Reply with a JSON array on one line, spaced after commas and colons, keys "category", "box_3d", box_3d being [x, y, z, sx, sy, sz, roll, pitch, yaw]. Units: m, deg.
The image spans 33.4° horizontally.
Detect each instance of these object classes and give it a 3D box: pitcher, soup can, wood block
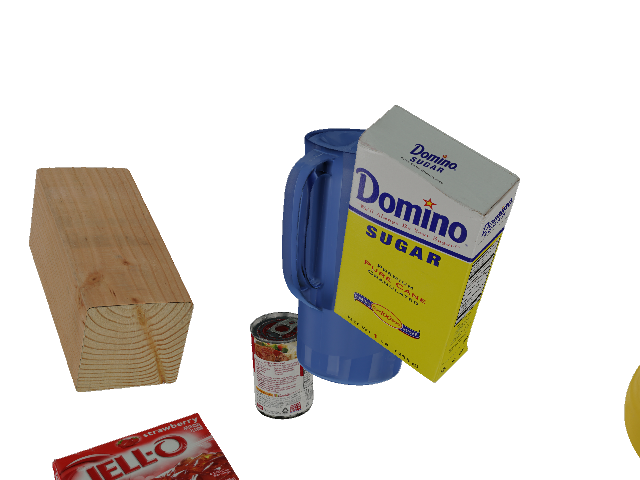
[{"category": "pitcher", "box_3d": [0.032, 0.016, 1.050, 0.149, 0.243, 0.145, 5, 16, -4]}, {"category": "soup can", "box_3d": [-0.043, 0.141, 1.202, 0.068, 0.102, 0.068, -2, 24, 1]}, {"category": "wood block", "box_3d": [-0.191, 0.027, 0.942, 0.090, 0.091, 0.206, -2, 36, -27]}]

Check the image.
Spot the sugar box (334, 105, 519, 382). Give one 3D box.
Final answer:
[{"category": "sugar box", "box_3d": [0.061, 0.008, 0.681, 0.093, 0.176, 0.048, 34, 58, 22]}]

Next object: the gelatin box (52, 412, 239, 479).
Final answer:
[{"category": "gelatin box", "box_3d": [-0.095, 0.136, 0.586, 0.089, 0.030, 0.073, -15, 28, -20]}]

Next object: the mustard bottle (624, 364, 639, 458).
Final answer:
[{"category": "mustard bottle", "box_3d": [0.212, 0.103, 0.556, 0.096, 0.058, 0.191, -2, 37, 3]}]
